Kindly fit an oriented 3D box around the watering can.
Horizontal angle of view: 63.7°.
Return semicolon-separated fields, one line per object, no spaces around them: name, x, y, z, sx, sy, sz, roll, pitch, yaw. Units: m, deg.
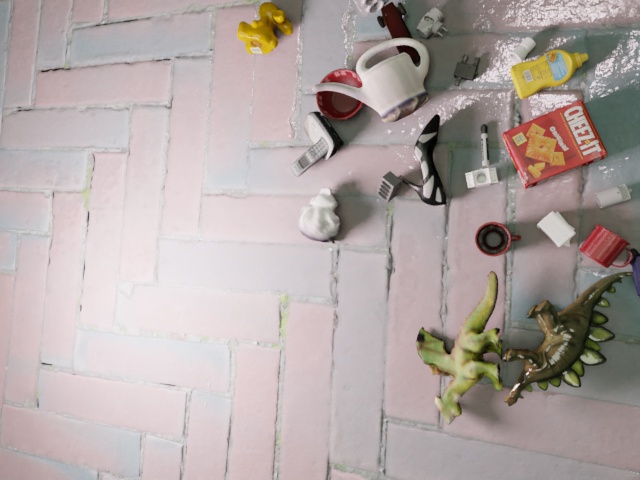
watering can;0.172;-0.445;1.509;0.347;0.104;0.224;-27;91;4

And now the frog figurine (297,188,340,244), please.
frog figurine;0.005;-0.079;1.565;0.139;0.123;0.158;28;109;38

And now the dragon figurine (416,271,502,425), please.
dragon figurine;0.376;0.292;1.411;0.242;0.122;0.413;-3;82;28
